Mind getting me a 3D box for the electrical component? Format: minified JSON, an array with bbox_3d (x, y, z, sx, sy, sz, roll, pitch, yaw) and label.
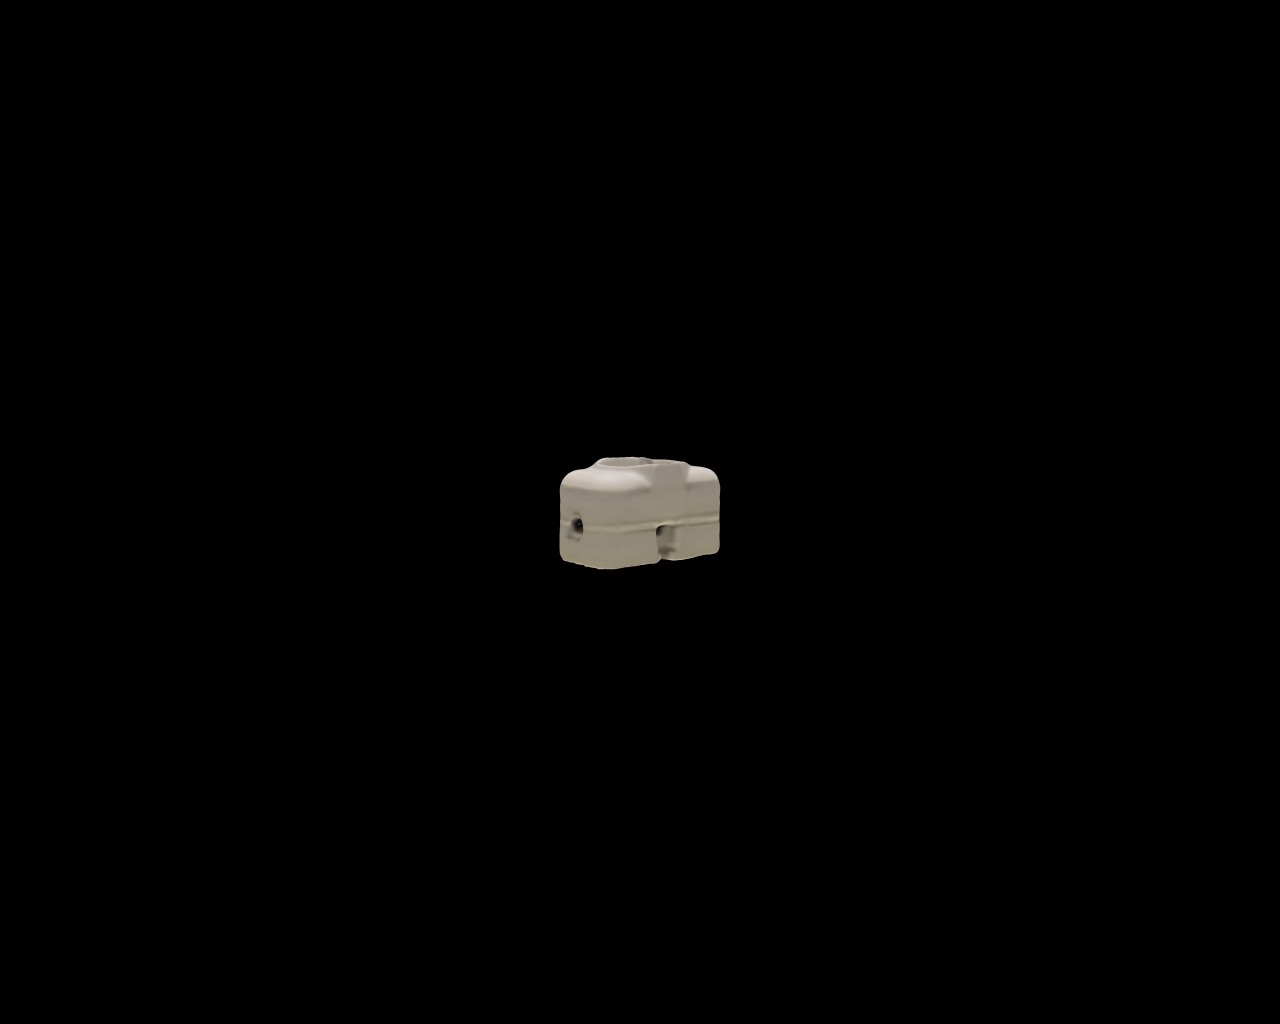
[{"bbox_3d":[0.001,-0.003,0.650,0.095,0.059,0.054,-6,9,-36],"label":"electrical component"}]
